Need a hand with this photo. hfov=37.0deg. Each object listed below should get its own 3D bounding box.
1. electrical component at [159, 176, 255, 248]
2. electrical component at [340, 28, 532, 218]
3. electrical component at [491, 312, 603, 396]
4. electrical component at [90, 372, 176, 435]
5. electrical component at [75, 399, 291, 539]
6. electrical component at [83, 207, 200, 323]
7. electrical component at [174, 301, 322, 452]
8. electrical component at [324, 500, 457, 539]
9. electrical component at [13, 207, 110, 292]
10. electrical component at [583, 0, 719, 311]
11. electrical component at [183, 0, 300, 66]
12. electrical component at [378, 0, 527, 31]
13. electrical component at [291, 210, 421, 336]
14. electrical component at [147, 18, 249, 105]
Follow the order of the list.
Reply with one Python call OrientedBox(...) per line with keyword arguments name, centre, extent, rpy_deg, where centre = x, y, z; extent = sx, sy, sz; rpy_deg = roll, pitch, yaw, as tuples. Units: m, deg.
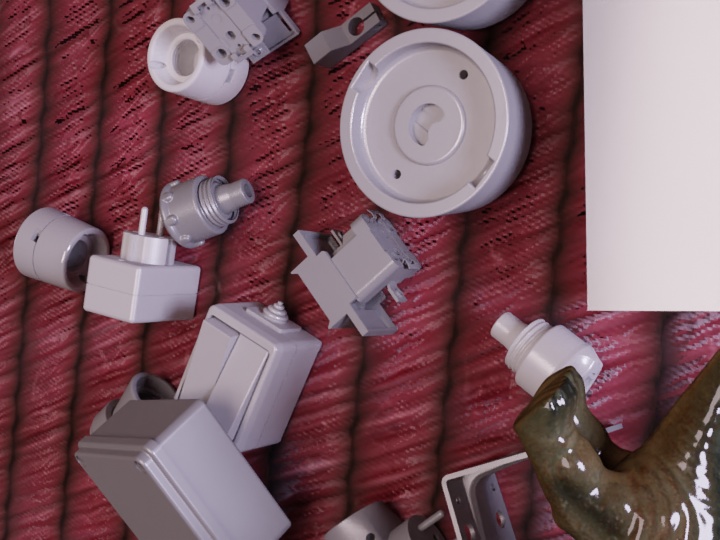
OrientedBox(name="electrical component", centre=(-0.102, -0.045, 0.737), extent=(0.062, 0.048, 0.048), rpy_deg=(-18, 81, 23))
OrientedBox(name="electrical component", centre=(0.049, -0.083, 0.637), extent=(0.108, 0.060, 0.108), rpy_deg=(0, 90, 30))
OrientedBox(name="electrical component", centre=(0.103, 0.049, 0.616), extent=(0.062, 0.043, 0.043), rpy_deg=(39, 109, 26))
OrientedBox(name="electrical component", centre=(-0.161, 0.107, 0.771), extent=(0.055, 0.045, 0.045), rpy_deg=(-44, 70, 23))
OrientedBox(name="electrical component", centre=(-0.116, 0.140, 0.695), extent=(0.109, 0.056, 0.108), rpy_deg=(-10, 118, 53))
OrientedBox(name="electrical component", centre=(-0.149, -0.006, 0.751), extent=(0.047, 0.066, 0.076), rpy_deg=(12, 96, 30))
OrientedBox(name="electrical component", centre=(-0.075, 0.064, 0.710), extent=(0.062, 0.061, 0.096), rpy_deg=(30, 105, 27))
OrientedBox(name="electrical component", centre=(0.028, 0.177, 0.660), extent=(0.079, 0.044, 0.077), rpy_deg=(-41, 71, 24))
OrientedBox(name="electrical component", centre=(-0.221, -0.014, 0.800), extent=(0.047, 0.055, 0.055), rpy_deg=(19, 100, 25))
OrientedBox(name="electrical component", centre=(0.178, -0.072, 0.561), extent=(0.105, 0.060, 0.186), rpy_deg=(-1, 90, 30))
OrientedBox(name="electrical component", centre=(-0.082, -0.171, 0.705), extent=(0.042, 0.063, 0.081), rpy_deg=(-28, 118, 28))
OrientedBox(name="electrical component", centre=(0.060, -0.193, 0.630), extent=(0.108, 0.060, 0.108), rpy_deg=(0, 90, 31))
OrientedBox(name="electrical component", centre=(0.000, 0.000, 0.678), extent=(0.064, 0.042, 0.081), rpy_deg=(-42, 71, 20))
OrientedBox(name="electrical component", centre=(-0.112, -0.144, 0.739), extent=(0.055, 0.047, 0.055), rpy_deg=(0, 90, 31))
